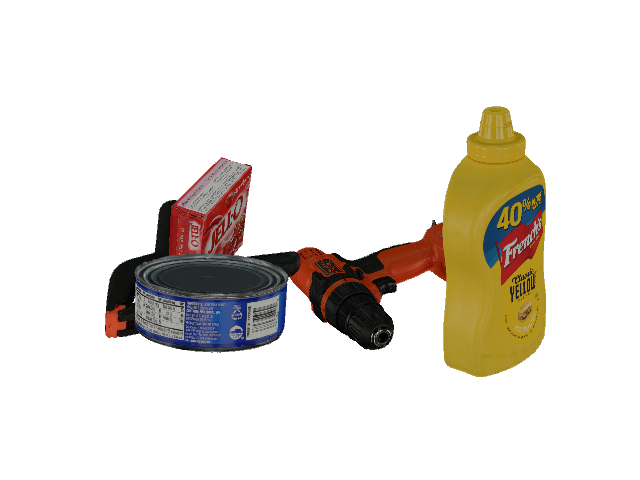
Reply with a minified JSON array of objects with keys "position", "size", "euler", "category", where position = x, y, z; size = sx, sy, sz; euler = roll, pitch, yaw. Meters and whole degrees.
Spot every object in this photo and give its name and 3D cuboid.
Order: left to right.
[{"position":[-0.142,0.028,1.022],"size":[0.165,0.036,0.209],"euler":[26,36,27],"category":"clamp"},{"position":[-0.083,-0.010,0.802],"size":[0.030,0.073,0.089],"euler":[17,33,12],"category":"gelatin box"},{"position":[-0.061,0.034,0.600],"size":[0.086,0.034,0.086],"euler":[3,13,-1],"category":"tuna can"},{"position":[0.080,0.042,1.084],"size":[0.187,0.057,0.185],"euler":[-12,28,-22],"category":"power drill"},{"position":[0.128,-0.003,0.778],"size":[0.058,0.192,0.096],"euler":[18,31,42],"category":"mustard bottle"}]
